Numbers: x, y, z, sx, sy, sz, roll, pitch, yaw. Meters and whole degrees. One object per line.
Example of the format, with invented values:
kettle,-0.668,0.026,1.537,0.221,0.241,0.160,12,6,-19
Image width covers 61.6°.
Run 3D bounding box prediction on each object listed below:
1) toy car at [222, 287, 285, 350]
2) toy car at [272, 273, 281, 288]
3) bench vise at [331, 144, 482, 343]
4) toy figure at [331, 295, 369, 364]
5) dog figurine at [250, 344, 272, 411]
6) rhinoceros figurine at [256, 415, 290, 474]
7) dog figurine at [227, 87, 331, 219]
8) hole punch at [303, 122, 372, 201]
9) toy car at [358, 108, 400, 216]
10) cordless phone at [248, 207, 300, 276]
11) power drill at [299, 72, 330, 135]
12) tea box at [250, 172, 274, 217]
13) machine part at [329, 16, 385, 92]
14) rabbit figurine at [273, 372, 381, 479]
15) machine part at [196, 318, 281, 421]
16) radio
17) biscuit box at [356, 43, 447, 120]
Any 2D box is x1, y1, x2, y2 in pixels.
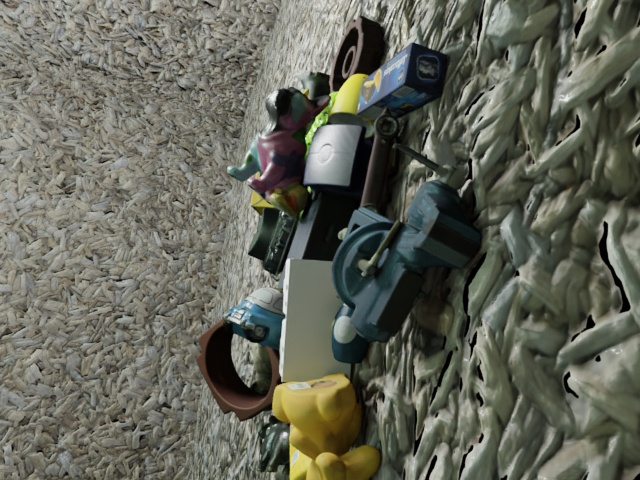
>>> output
toy car,-0.086,0.134,0.940,0.109,0.161,0.103,10,74,46
toy car,-0.052,0.020,1.197,0.056,0.073,0.201,17,96,40
bench vise,0.083,0.000,0.664,0.241,0.129,0.223,-141,66,-67
toy figure,0.053,0.104,0.799,0.058,0.064,0.154,11,-93,-88
dog figurine,-0.099,0.264,1.170,0.172,0.121,0.190,109,155,-62
rhinoceros figurine,-0.078,0.385,1.022,0.190,0.073,0.112,143,135,-67
dog figurine,-0.051,-0.170,0.988,0.219,0.191,0.109,-54,42,0
hole punch,0.030,-0.134,0.899,0.092,0.116,0.142,17,-96,-72
toy car,0.091,-0.100,0.827,0.089,0.053,0.202,45,-123,-84
cordless phone,-0.045,0.017,1.091,0.184,0.088,0.146,28,102,35
power drill,-0.019,-0.252,1.199,0.232,0.086,0.207,60,-137,-74
tea box,-0.094,-0.135,1.211,0.098,0.068,0.169,46,-129,-66
machine part,0.073,-0.352,1.080,0.179,0.056,0.179,-168,90,-73
rabbit figurine,0.018,0.283,0.743,0.162,0.122,0.173,177,91,-65
machine part,-0.143,0.247,1.100,0.201,0.087,0.201,-39,74,28
radio,-0.002,-0.003,0.990,0.131,0.073,0.229,147,143,-69
biscuit box,0.118,-0.232,0.816,0.203,0.059,0.062,-178,100,-74
